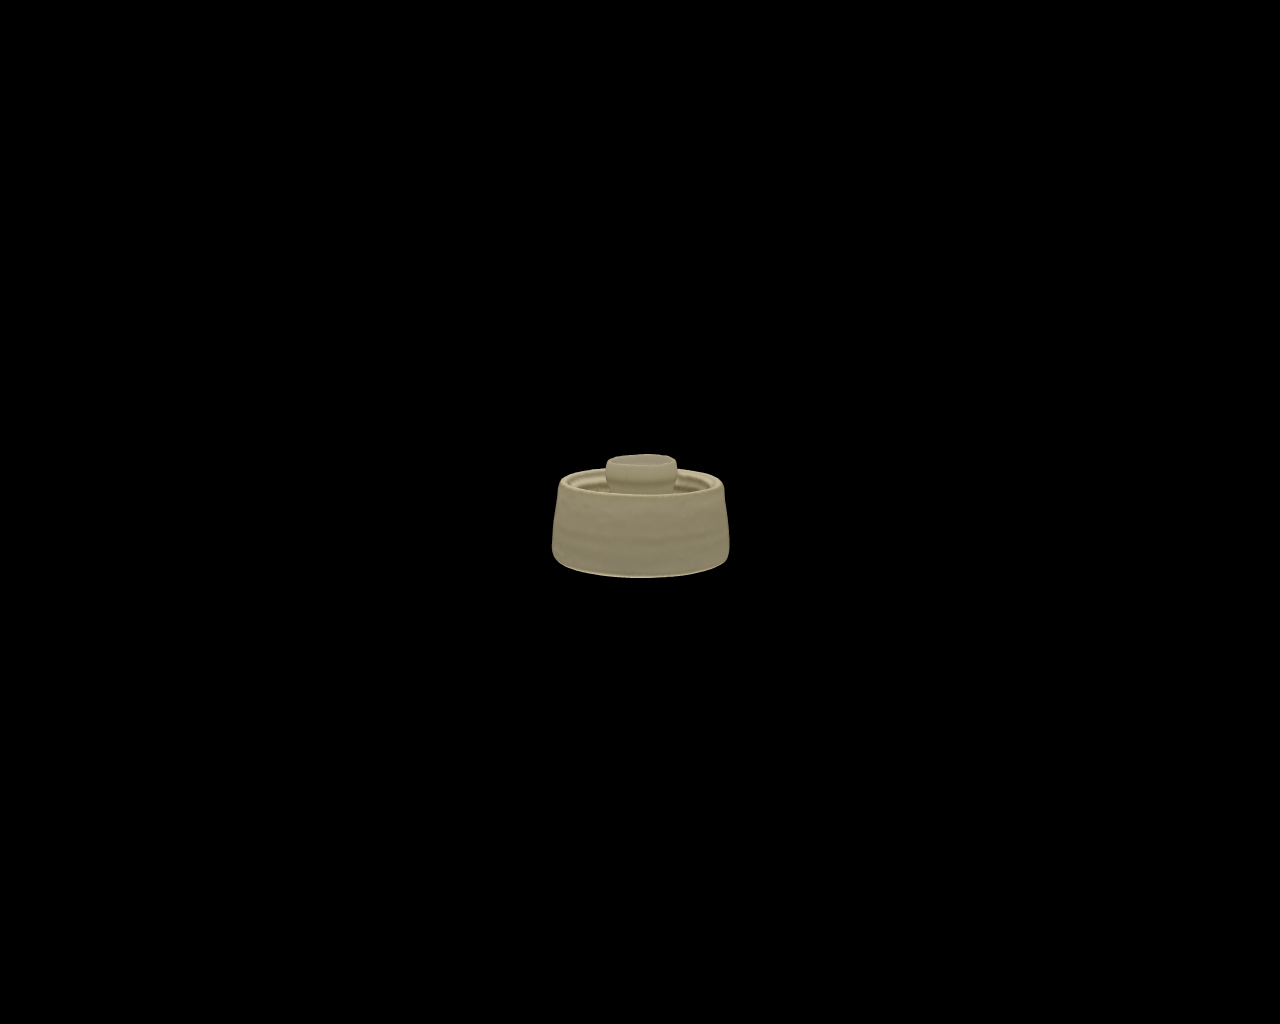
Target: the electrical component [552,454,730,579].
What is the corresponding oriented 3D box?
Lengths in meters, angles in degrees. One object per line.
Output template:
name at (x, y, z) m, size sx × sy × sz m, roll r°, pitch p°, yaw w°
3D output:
electrical component at (0.001, -0.003, 0.650) m, size 0.108 × 0.060 × 0.108 m, roll 0°, pitch 11°, yaw 0°
